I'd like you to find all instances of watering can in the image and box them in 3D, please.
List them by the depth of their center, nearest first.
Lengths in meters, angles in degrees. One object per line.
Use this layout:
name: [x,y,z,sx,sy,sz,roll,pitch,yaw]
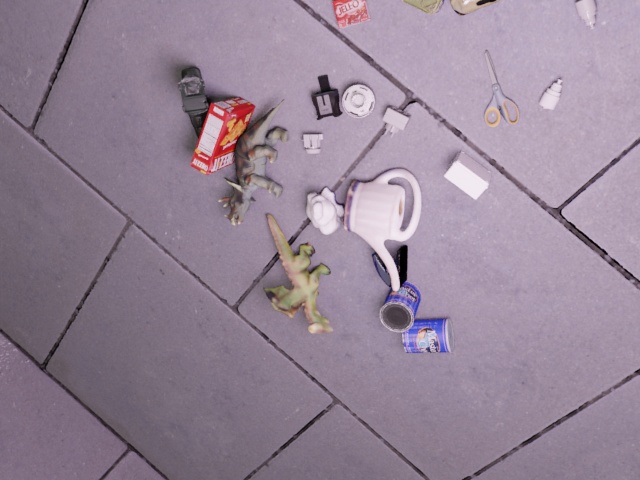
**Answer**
watering can: [0.167,-0.043,1.479,0.225,0.103,0.350,10,83,24]

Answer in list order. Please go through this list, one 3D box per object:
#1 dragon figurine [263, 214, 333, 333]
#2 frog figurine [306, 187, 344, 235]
dragon figurine: [-0.090,0.125,1.613,0.120,0.247,0.409,-36,97,33]
frog figurine: [0.005,-0.078,1.541,0.122,0.162,0.136,-14,105,26]
